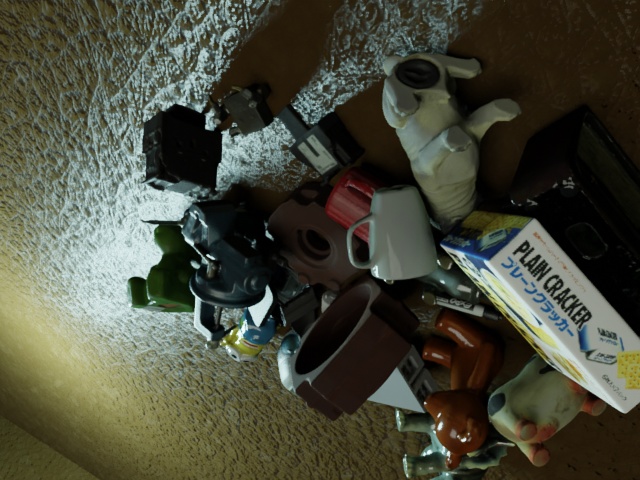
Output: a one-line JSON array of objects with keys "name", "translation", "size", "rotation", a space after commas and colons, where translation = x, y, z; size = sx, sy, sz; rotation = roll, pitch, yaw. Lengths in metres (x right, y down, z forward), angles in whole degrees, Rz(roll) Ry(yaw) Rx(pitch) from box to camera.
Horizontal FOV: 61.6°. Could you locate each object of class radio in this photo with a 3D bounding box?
[{"name": "radio", "translation": [0.307, -0.015, 0.570], "size": [0.229, 0.131, 0.073], "rotation": [46, 139, -7]}]

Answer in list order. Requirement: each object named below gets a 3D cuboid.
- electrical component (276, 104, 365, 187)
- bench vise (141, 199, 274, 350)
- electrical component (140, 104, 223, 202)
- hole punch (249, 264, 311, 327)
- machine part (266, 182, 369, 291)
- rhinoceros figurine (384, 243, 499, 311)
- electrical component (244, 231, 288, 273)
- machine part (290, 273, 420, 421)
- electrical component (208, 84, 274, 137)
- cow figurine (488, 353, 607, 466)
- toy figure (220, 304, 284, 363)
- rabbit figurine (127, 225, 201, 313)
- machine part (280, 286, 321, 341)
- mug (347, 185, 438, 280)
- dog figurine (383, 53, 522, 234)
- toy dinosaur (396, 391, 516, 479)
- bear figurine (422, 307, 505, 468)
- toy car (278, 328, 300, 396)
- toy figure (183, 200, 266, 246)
[{"name": "electrical component", "translation": [-0.005, -0.140, 0.745], "size": [0.119, 0.048, 0.075], "rotation": [47, 137, -7]}, {"name": "bench vise", "translation": [-0.173, 0.063, 0.871], "size": [0.224, 0.129, 0.240], "rotation": [27, 117, 28]}, {"name": "electrical component", "translation": [-0.212, -0.138, 0.829], "size": [0.058, 0.115, 0.134], "rotation": [-14, 72, 40]}, {"name": "hole punch", "translation": [-0.084, 0.078, 0.968], "size": [0.116, 0.092, 0.142], "rotation": [59, 146, 24]}, {"name": "machine part", "translation": [-0.002, -0.003, 0.853], "size": [0.180, 0.056, 0.179], "rotation": [19, 132, 22]}, {"name": "rhinoceros figurine", "translation": [0.178, 0.045, 0.731], "size": [0.191, 0.112, 0.073], "rotation": [22, 107, 36]}, {"name": "electrical component", "translation": [-0.090, 0.027, 0.878], "size": [0.094, 0.021, 0.063], "rotation": [33, 132, 27]}, {"name": "machine part", "translation": [0.049, 0.158, 0.821], "size": [0.087, 0.201, 0.201], "rotation": [42, -179, -10]}, {"name": "electrical component", "translation": [-0.114, -0.189, 0.782], "size": [0.102, 0.045, 0.078], "rotation": [-4, 121, 37]}, {"name": "cow figurine", "translation": [0.304, 0.185, 0.711], "size": [0.085, 0.195, 0.127], "rotation": [55, 170, -24]}, {"name": "toy figure", "translation": [-0.128, 0.179, 1.075], "size": [0.082, 0.089, 0.180], "rotation": [39, 129, 9]}, {"name": "rabbit figurine", "translation": [-0.271, 0.047, 1.028], "size": [0.159, 0.170, 0.121], "rotation": [14, 154, -36]}, {"name": "machine part", "translation": [-0.031, 0.133, 0.960], "size": [0.039, 0.084, 0.138], "rotation": [44, 160, 27]}, {"name": "mug", "translation": [0.086, -0.012, 0.661], "size": [0.110, 0.081, 0.107], "rotation": [-7, 100, -1]}, {"name": "dog figurine", "translation": [0.131, -0.111, 0.650], "size": [0.172, 0.121, 0.190], "rotation": [61, 164, 26]}, {"name": "toy dinosaur", "translation": [0.243, 0.384, 0.958], "size": [0.192, 0.131, 0.404], "rotation": [-9, 139, 6]}, {"name": "bear figurine", "translation": [0.197, 0.217, 0.794], "size": [0.132, 0.196, 0.120], "rotation": [26, 139, 16]}, {"name": "toy car", "translation": [-0.024, 0.257, 1.051], "size": [0.162, 0.103, 0.109], "rotation": [40, 138, 3]}, {"name": "toy figure", "translation": [-0.171, -0.026, 0.945], "size": [0.155, 0.064, 0.057], "rotation": [14, 145, 24]}]
